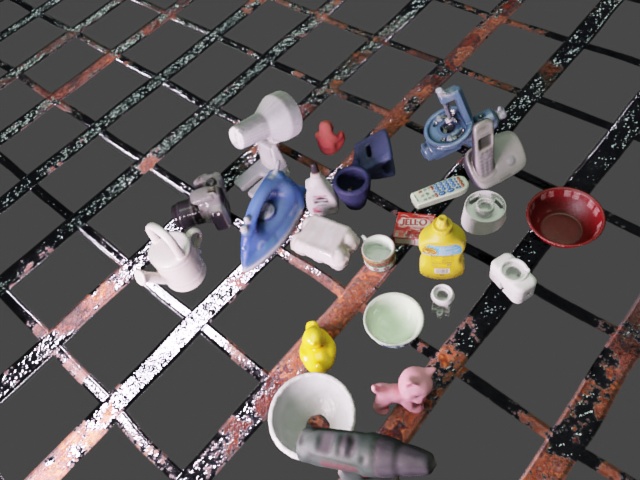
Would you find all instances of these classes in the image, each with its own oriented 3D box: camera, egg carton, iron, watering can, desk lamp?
[{"bbox_3d":[-0.301,-0.094,1.428,0.137,0.101,0.143,-15,54,1],"label":"camera"},{"bbox_3d":[0.012,0.005,1.318,0.150,0.069,0.107,21,62,23],"label":"egg carton"},{"bbox_3d":[-0.133,-0.061,1.347,0.118,0.142,0.258,16,60,21],"label":"iron"},{"bbox_3d":[-0.337,0.035,1.289,0.100,0.194,0.173,10,59,18],"label":"watering can"},{"bbox_3d":[-0.135,-0.238,1.425,0.117,0.214,0.203,35,68,29],"label":"desk lamp"}]

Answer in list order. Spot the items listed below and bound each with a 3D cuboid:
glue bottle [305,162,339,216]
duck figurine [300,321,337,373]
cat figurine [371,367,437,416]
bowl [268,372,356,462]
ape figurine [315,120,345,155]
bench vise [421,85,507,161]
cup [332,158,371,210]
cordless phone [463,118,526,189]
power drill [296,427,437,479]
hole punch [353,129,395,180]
[{"bbox_3d":[-0.002,-0.122,1.344,0.078,0.173,0.037,-9,55,6],"label":"glue bottle"},{"bbox_3d":[-0.009,0.215,1.168,0.077,0.086,0.104,-11,55,4],"label":"duck figurine"},{"bbox_3d":[0.157,0.277,1.073,0.127,0.118,0.067,-7,55,6],"label":"cat figurine"},{"bbox_3d":[-0.011,0.342,1.087,0.167,0.075,0.167,-5,55,8],"label":"bowl"},{"bbox_3d":[0.022,-0.274,1.494,0.077,0.092,0.076,17,61,21],"label":"ape figurine"},{"bbox_3d":[0.337,-0.301,1.372,0.207,0.220,0.121,-31,56,-10],"label":"bench vise"},{"bbox_3d":[0.083,-0.128,1.379,0.091,0.095,0.118,4,57,14],"label":"cup"},{"bbox_3d":[0.406,-0.218,1.322,0.148,0.185,0.094,-30,56,-10],"label":"cordless phone"},{"bbox_3d":[0.081,0.375,0.965,0.229,0.209,0.075,5,57,15],"label":"power drill"},{"bbox_3d":[0.132,-0.210,1.428,0.101,0.091,0.108,-10,55,4],"label":"hole punch"}]
